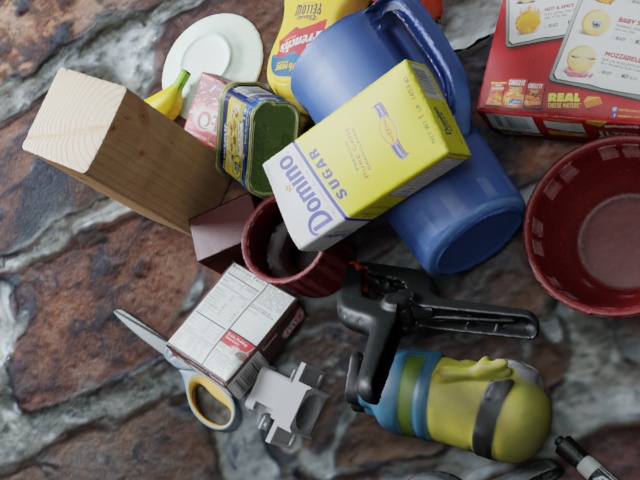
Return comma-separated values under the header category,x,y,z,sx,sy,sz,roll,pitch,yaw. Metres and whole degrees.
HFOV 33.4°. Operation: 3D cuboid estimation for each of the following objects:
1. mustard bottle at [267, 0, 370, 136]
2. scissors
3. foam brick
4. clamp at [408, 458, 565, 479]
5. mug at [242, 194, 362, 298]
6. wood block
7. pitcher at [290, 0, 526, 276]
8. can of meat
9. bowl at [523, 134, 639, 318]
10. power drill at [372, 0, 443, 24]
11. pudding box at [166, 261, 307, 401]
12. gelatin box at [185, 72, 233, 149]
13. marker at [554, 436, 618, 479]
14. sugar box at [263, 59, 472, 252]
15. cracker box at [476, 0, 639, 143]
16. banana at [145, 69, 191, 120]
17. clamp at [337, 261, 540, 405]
category,x,y,z,sx,sy,sz,roll,pitch,yaw
mustard bottle,-0.007,-0.197,1.110,0.096,0.058,0.191,5,76,35
scissors,-0.131,0.109,1.094,0.096,0.016,0.202,-45,59,5
foam brick,-0.086,-0.007,1.089,0.078,0.053,0.051,-23,64,18
clamp,0.121,0.247,0.900,0.172,0.039,0.120,-11,50,27
mug,-0.007,0.001,1.029,0.117,0.081,0.093,-37,60,11
wood block,-0.185,-0.082,1.076,0.091,0.205,0.090,21,83,30
pitcher,0.086,-0.096,0.983,0.145,0.149,0.243,-35,64,6
can of meat,-0.062,-0.101,1.066,0.084,0.057,0.102,-143,54,-58
bowl,0.259,-0.006,0.911,0.162,0.055,0.162,-9,69,24
power drill,0.099,-0.314,1.027,0.188,0.184,0.057,-57,19,21
pudding box,-0.082,0.087,1.050,0.090,0.039,0.113,29,70,33
gelatin box,-0.098,-0.131,1.139,0.089,0.030,0.073,27,104,31
marker,0.239,0.203,0.871,0.020,0.020,0.121,-50,59,4
sugar box,0.036,-0.069,0.922,0.176,0.048,0.093,-33,70,30
cracker box,0.250,-0.196,0.972,0.164,0.072,0.213,8,76,29
banana,-0.228,-0.151,1.220,0.198,0.037,0.069,-1,72,28
clamp,0.084,0.064,0.942,0.164,0.036,0.210,-16,25,-9
